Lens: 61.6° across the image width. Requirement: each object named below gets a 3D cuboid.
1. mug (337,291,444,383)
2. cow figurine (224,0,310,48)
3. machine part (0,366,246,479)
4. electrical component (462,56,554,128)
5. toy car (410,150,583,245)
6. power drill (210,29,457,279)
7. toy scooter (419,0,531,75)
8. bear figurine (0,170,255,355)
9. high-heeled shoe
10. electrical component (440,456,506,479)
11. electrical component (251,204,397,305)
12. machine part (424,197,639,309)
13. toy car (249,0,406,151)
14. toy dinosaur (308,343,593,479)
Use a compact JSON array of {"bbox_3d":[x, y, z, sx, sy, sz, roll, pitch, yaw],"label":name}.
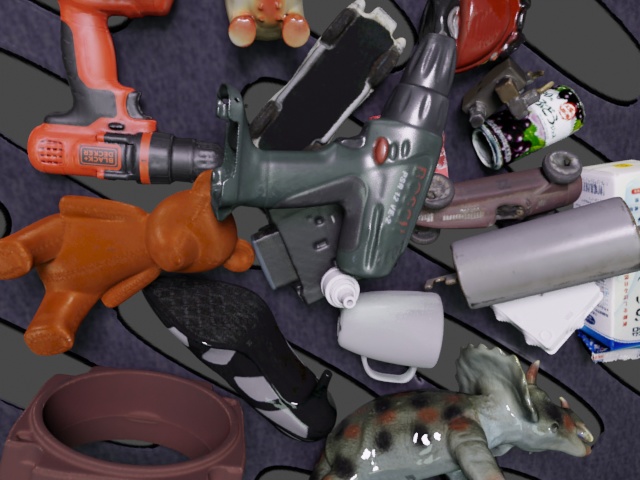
[{"bbox_3d":[0.071,0.103,0.593,0.107,0.081,0.109,9,114,-1],"label":"mug"},{"bbox_3d":[-0.054,-0.274,0.463,0.085,0.127,0.194,-8,119,-7],"label":"cow figurine"},{"bbox_3d":[-0.175,0.198,0.505,0.201,0.201,0.087,12,99,-12],"label":"machine part"},{"bbox_3d":[0.185,-0.147,0.538,0.045,0.102,0.078,40,117,-9],"label":"electrical component"},{"bbox_3d":[0.178,-0.039,0.562,0.202,0.089,0.053,-11,63,-8],"label":"toy car"},{"bbox_3d":[0.010,-0.084,0.475,0.207,0.086,0.231,4,103,-25],"label":"power drill"},{"bbox_3d":[0.170,-0.251,0.519,0.135,0.075,0.183,2,99,-8],"label":"toy scooter"},{"bbox_3d":[-0.168,0.015,0.492,0.196,0.132,0.120,-7,116,8],"label":"bear figurine"},{"bbox_3d":[-0.088,0.134,0.591,0.249,0.086,0.145,29,136,6],"label":"high-heeled shoe"},{"bbox_3d":[0.187,0.293,0.669,0.075,0.048,0.119,-14,104,-5],"label":"electrical component"},{"bbox_3d":[-0.001,-0.002,0.560,0.134,0.058,0.114,-24,104,-3],"label":"electrical component"},{"bbox_3d":[0.226,0.016,0.547,0.243,0.079,0.079,-18,107,19],"label":"machine part"},{"bbox_3d":[0.001,-0.141,0.528,0.073,0.056,0.201,39,94,-10],"label":"toy car"},{"bbox_3d":[0.092,0.233,0.595,0.405,0.192,0.131,-16,127,11],"label":"toy dinosaur"}]
